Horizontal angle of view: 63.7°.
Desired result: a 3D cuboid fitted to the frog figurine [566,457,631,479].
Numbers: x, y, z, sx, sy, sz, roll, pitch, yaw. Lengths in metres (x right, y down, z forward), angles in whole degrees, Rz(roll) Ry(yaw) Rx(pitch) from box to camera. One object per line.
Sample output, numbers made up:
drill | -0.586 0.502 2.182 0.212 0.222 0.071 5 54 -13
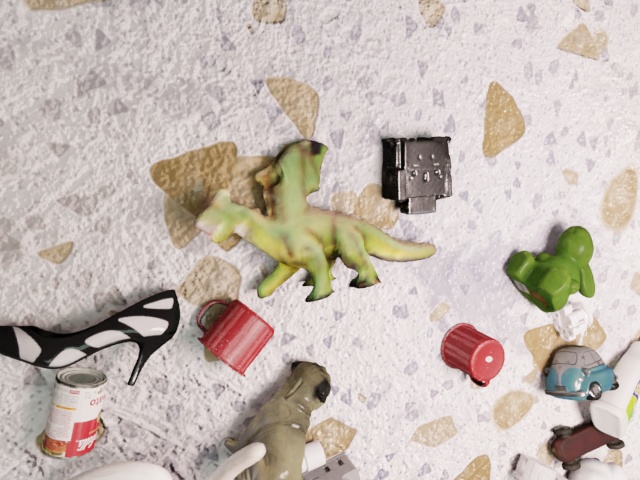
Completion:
frog figurine | 0.620 0.553 1.109 0.138 0.160 0.121 -46 111 -10

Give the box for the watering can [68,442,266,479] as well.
watering can | -0.218 0.399 0.724 0.347 0.106 0.221 -14 109 6

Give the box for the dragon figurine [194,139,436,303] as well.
dragon figurine | 0.002 -0.041 0.810 0.413 0.122 0.242 -14 94 -30
